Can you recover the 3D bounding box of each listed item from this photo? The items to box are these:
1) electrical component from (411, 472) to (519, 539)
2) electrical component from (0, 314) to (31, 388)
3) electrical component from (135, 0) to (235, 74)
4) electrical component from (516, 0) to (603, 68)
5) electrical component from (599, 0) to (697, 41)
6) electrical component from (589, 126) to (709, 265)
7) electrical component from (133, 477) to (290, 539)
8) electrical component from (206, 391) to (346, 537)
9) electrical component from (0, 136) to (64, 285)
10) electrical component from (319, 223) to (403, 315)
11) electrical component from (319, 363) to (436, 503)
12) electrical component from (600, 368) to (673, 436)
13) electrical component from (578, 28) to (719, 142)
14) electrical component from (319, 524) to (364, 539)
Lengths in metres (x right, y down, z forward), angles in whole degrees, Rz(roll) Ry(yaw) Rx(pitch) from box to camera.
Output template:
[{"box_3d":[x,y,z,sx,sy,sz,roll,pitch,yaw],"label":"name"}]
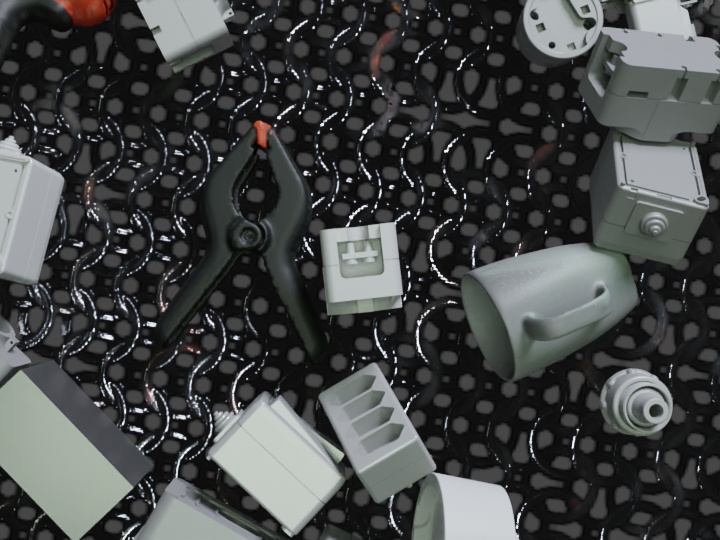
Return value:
[{"box_3d":[0.074,0.193,0.725,0.060,0.108,0.108,6,89,-8],"label":"electrical component"},{"box_3d":[-0.278,0.048,0.741,0.089,0.050,0.055,43,89,-1],"label":"electrical component"},{"box_3d":[-0.126,-0.192,0.747,0.056,0.050,0.089,-27,90,-2],"label":"electrical component"},{"box_3d":[0.138,-0.171,0.757,0.055,0.047,0.055,0,90,-2],"label":"electrical component"},{"box_3d":[0.207,-0.185,0.763,0.081,0.042,0.063,-14,94,-1],"label":"electrical component"},{"box_3d":[0.194,-0.046,0.733,0.062,0.096,0.061,14,129,-2],"label":"electrical component"},{"box_3d":[-0.096,0.197,0.732,0.113,0.078,0.057,30,86,-1],"label":"electrical component"},{"box_3d":[-0.059,0.124,0.742,0.096,0.062,0.061,43,88,-1],"label":"electrical component"},{"box_3d":[-0.246,-0.043,0.736,0.062,0.061,0.096,11,83,12],"label":"electrical component"},{"box_3d":[0.000,0.000,0.730,0.050,0.089,0.055,-6,90,-2],"label":"electrical component"},{"box_3d":[0.018,0.122,0.743,0.047,0.083,0.075,-30,129,-2],"label":"electrical component"},{"box_3d":[0.197,0.095,0.750,0.048,0.062,0.048,0,90,-2],"label":"electrical component"},{"box_3d":[0.202,-0.125,0.734,0.089,0.050,0.055,2,131,-16],"label":"electrical component"},{"box_3d":[-0.007,0.234,0.750,0.076,0.047,0.083,26,89,-1],"label":"electrical component"}]
